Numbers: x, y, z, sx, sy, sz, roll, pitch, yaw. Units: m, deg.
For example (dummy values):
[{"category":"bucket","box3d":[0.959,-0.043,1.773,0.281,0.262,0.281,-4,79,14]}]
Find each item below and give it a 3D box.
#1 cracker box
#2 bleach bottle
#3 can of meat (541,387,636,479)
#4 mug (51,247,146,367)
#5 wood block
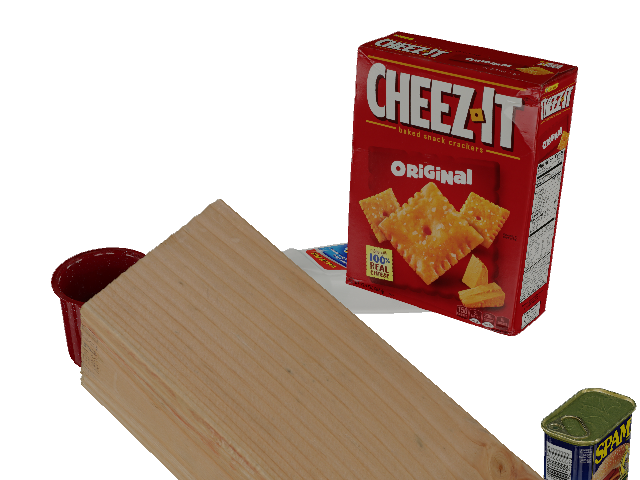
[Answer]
[{"category":"cracker box","box3d":[0.107,-0.046,0.864,0.164,0.214,0.072,18,30,31]},{"category":"bleach bottle","box3d":[0.041,0.041,1.116,0.250,0.068,0.102,-5,30,-13]},{"category":"can of meat","box3d":[0.248,0.197,0.991,0.058,0.084,0.101,14,26,39]},{"category":"mug","box3d":[-0.182,0.070,0.945,0.093,0.081,0.117,-20,37,-29]},{"category":"wood block","box3d":[-0.008,0.091,0.497,0.090,0.206,0.090,-41,-17,-30]}]
